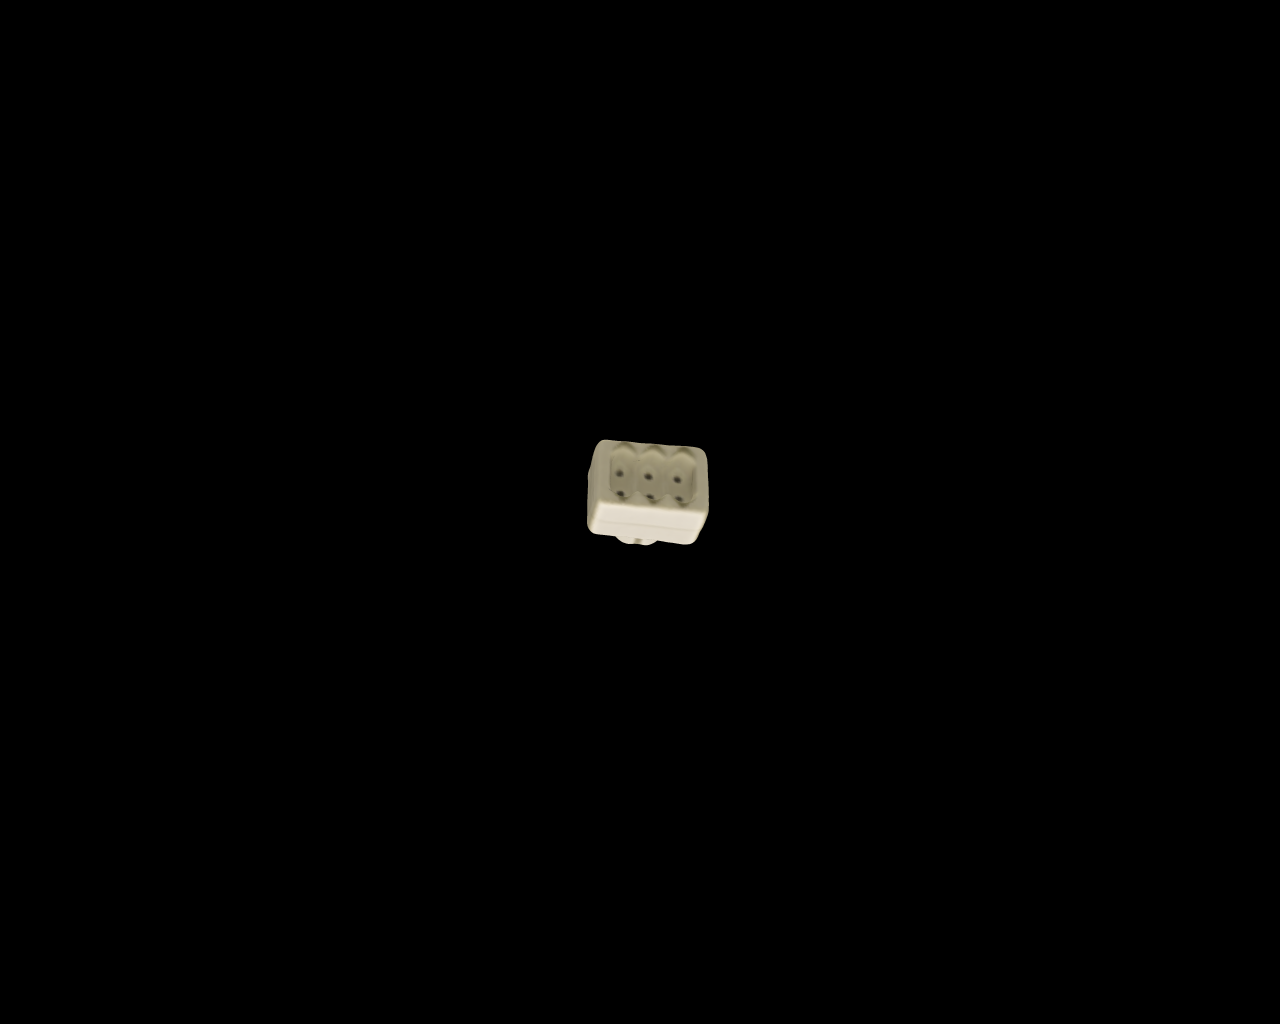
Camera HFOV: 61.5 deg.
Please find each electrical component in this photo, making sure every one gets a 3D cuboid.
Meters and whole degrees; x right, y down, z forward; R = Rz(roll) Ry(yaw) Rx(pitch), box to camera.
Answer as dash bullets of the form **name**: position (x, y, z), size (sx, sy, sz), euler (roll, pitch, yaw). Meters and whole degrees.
- **electrical component**: position (0.001, -0.003, 0.650), size (0.066, 0.047, 0.076), euler (6, -32, -9)
